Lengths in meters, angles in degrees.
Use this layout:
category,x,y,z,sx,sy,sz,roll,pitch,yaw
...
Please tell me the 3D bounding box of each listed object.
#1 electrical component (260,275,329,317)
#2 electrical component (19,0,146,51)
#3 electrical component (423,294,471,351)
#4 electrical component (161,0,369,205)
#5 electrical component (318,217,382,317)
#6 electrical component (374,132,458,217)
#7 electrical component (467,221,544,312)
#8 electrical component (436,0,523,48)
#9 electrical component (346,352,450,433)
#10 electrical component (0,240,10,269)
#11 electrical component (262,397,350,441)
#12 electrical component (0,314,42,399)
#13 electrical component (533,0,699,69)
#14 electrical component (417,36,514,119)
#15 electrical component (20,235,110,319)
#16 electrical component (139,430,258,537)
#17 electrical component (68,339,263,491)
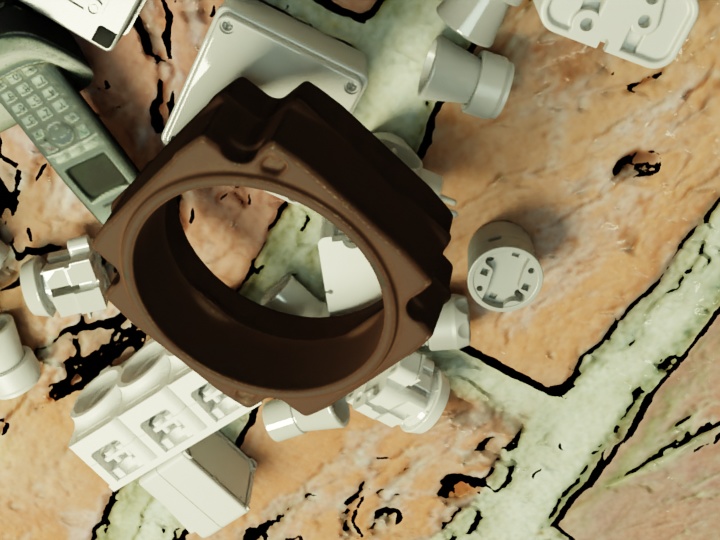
category,x,y,z,sx,sy,sz,roll,pitch,yaw
electrical component,-0.050,0.031,0.834,0.040,0.040,0.046,-38,107,21
electrical component,-0.178,-0.216,0.685,0.109,0.056,0.108,30,117,-14
electrical component,0.054,0.041,0.834,0.062,0.043,0.043,-4,120,6
electrical component,-0.064,-0.117,0.739,0.109,0.056,0.108,24,118,-12
electrical component,0.000,0.000,0.804,0.050,0.055,0.089,-5,120,5
electrical component,0.033,-0.057,0.759,0.079,0.077,0.044,20,118,-10
electrical component,0.107,-0.004,0.804,0.055,0.047,0.055,1,120,1
electrical component,0.083,-0.181,0.704,0.045,0.045,0.055,29,117,-14
electrical component,0.034,0.095,0.855,0.057,0.058,0.078,29,142,-19
electrical component,-0.298,-0.021,0.810,0.044,0.044,0.065,-37,117,20
electrical component,-0.047,0.116,0.882,0.065,0.044,0.044,-20,118,18
electrical component,-0.286,0.069,0.859,0.045,0.045,0.055,-16,119,10
electrical component,0.163,-0.176,0.697,0.095,0.059,0.053,18,119,-9
electrical component,0.072,-0.130,0.734,0.055,0.045,0.045,16,119,-8
electrical component,-0.226,0.009,0.823,0.055,0.048,0.066,-13,119,0
electrical component,-0.142,0.168,0.902,0.061,0.061,0.096,-35,113,19
electrical component,-0.149,0.092,0.842,0.150,0.089,0.061,-32,114,18
